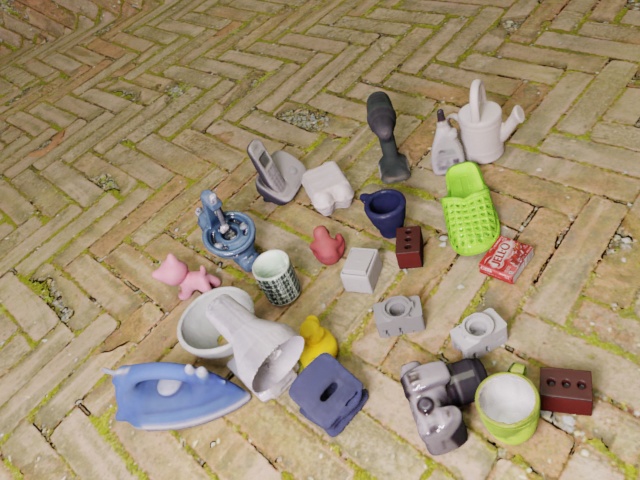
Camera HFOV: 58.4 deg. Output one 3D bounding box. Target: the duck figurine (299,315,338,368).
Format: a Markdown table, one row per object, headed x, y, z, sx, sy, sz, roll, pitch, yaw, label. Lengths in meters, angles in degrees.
| x | y | z | sx | sy | sz | roll | pitch | yaw | label |
| --- | --- | --- | --- | --- | --- | --- | --- | --- | --- |
| -0.012 | 0.191 | 1.079 | 0.077 | 0.086 | 0.104 | -11 | 44 | 11 | duck figurine |

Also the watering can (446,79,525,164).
| x | y | z | sx | sy | sz | roll | pitch | yaw | label |
| --- | --- | --- | --- | --- | --- | --- | --- | --- | --- |
| 0.378 | -0.282 | 1.324 | 0.172 | 0.194 | 0.101 | -10 | 44 | 12 | watering can |

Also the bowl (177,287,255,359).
| x | y | z | sx | sy | sz | roll | pitch | yaw | label |
| --- | --- | --- | --- | --- | --- | --- | --- | --- | --- |
| -0.201 | 0.181 | 1.170 | 0.167 | 0.075 | 0.167 | -11 | 44 | 11 | bowl |

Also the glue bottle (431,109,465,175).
| x | y | z | sx | sy | sz | roll | pitch | yaw | label |
| --- | --- | --- | --- | --- | --- | --- | --- | --- | --- |
| 0.289 | -0.228 | 1.320 | 0.078 | 0.173 | 0.037 | -6 | 45 | 15 | glue bottle |

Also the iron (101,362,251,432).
| x | y | z | sx | sy | sz | roll | pitch | yaw | label |
| --- | --- | --- | --- | --- | --- | --- | --- | --- | --- |
| -0.270 | 0.267 | 1.061 | 0.258 | 0.142 | 0.118 | -8 | 44 | 13 | iron |

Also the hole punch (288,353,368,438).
| x | y | z | sx | sy | sz | roll | pitch | yaw | label |
| --- | --- | --- | --- | --- | --- | --- | --- | --- | --- |
| 0.016 | 0.265 | 0.990 | 0.100 | 0.091 | 0.109 | 25 | 60 | 38 | hole punch |

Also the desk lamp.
| x | y | z | sx | sy | sz | roll | pitch | yaw | label |
| --- | --- | --- | --- | --- | --- | --- | --- | --- | --- |
| -0.114 | 0.197 | 1.018 | 0.118 | 0.214 | 0.202 | -42 | 47 | -21 | desk lamp |

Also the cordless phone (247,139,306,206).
| x | y | z | sx | sy | sz | roll | pitch | yaw | label |
| --- | --- | --- | --- | --- | --- | --- | --- | --- | --- |
| -0.114 | -0.193 | 1.431 | 0.094 | 0.185 | 0.148 | 4 | 48 | 24 | cordless phone |

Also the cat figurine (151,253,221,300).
| x | y | z | sx | sy | sz | roll | pitch | yaw | label |
| --- | --- | --- | --- | --- | --- | --- | --- | --- | --- |
| -0.303 | 0.078 | 1.281 | 0.127 | 0.118 | 0.067 | -3 | 46 | 19 | cat figurine |

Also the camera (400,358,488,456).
| x | y | z | sx | sy | sz | roll | pitch | yaw | label |
| --- | --- | --- | --- | --- | --- | --- | --- | --- | --- |
| 0.208 | 0.249 | 0.926 | 0.137 | 0.101 | 0.143 | -19 | 43 | 2 | camera |

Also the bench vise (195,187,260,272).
| x | y | z | sx | sy | sz | roll | pitch | yaw | label |
| --- | --- | --- | --- | --- | --- | --- | --- | --- | --- |
| -0.239 | -0.035 | 1.295 | 0.206 | 0.220 | 0.122 | 14 | 53 | 32 | bench vise |

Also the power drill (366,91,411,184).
| x | y | z | sx | sy | sz | roll | pitch | yaw | label |
| --- | --- | --- | --- | --- | --- | --- | --- | --- | --- |
| 0.159 | -0.242 | 1.358 | 0.075 | 0.209 | 0.229 | -14 | 43 | 8 | power drill |

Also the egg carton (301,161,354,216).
| x | y | z | sx | sy | sz | roll | pitch | yaw | label |
| --- | --- | --- | --- | --- | --- | --- | --- | --- | --- |
| 0.020 | -0.128 | 1.400 | 0.107 | 0.069 | 0.150 | -25 | 43 | -4 | egg carton |

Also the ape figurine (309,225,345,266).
| x | y | z | sx | sy | sz | roll | pitch | yaw | label |
| --- | --- | --- | --- | --- | --- | --- | --- | --- | --- |
| 0.012 | 0.004 | 1.253 | 0.077 | 0.092 | 0.076 | -5 | 45 | 16 | ape figurine |

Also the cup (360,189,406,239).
| x | y | z | sx | sy | sz | roll | pitch | yaw | label |
| --- | --- | --- | --- | --- | --- | --- | --- | --- | --- |
| 0.139 | -0.054 | 1.260 | 0.117 | 0.095 | 0.092 | 26 | 60 | 38 | cup |
